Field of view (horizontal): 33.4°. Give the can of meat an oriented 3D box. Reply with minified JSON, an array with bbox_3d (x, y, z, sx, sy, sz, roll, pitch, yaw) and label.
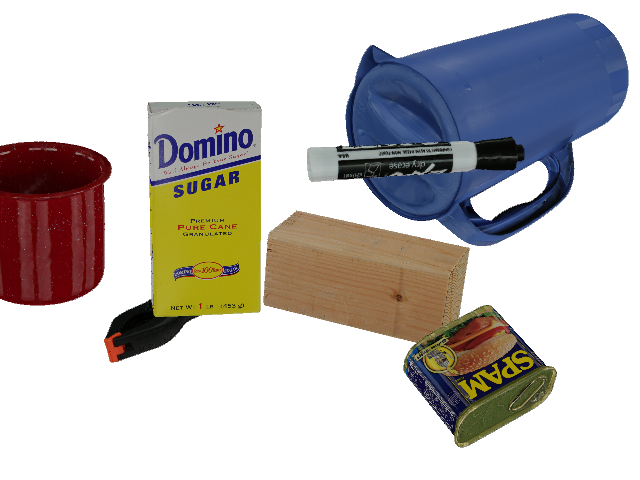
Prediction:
[{"bbox_3d":[0.133,0.112,0.906,0.102,0.057,0.084,-25,52,-20],"label":"can of meat"}]

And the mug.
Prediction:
[{"bbox_3d":[-0.193,-0.008,0.690,0.117,0.081,0.093,-13,31,-31],"label":"mug"}]

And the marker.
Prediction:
[{"bbox_3d":[0.053,-0.045,0.591,0.121,0.020,0.020,-4,0,-6],"label":"marker"}]

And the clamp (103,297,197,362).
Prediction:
[{"bbox_3d":[-0.162,0.079,1.165,0.120,0.039,0.171,-6,25,32],"label":"clamp"}]

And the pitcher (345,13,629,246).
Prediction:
[{"bbox_3d":[0.155,-0.106,0.909,0.242,0.149,0.145,-24,34,-34],"label":"pitcher"}]

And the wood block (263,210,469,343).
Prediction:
[{"bbox_3d":[0.050,0.041,1.186,0.206,0.091,0.090,13,24,18],"label":"wood block"}]

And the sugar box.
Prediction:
[{"bbox_3d":[-0.097,-0.027,0.893,0.093,0.176,0.048,-3,16,-11],"label":"sugar box"}]
